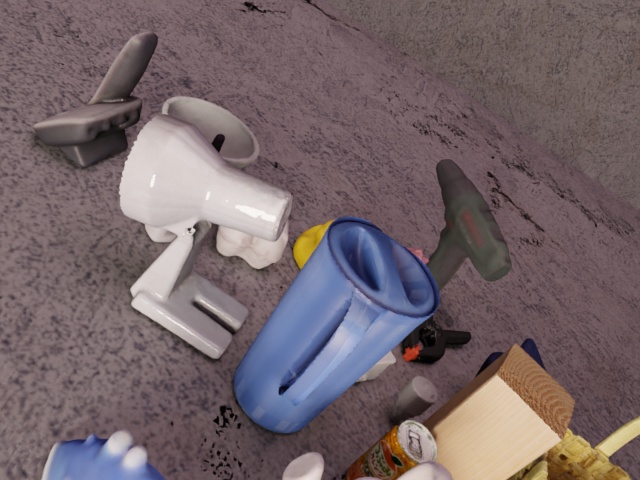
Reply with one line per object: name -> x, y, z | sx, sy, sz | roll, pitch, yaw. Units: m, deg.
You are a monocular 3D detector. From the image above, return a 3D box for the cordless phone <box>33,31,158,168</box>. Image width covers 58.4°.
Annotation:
cordless phone -> -0.296, -0.205, 0.782 | 0.094, 0.185, 0.148 | 34, 31, -4

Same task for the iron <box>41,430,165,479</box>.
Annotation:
iron -> -0.128, 0.228, 0.413 | 0.119, 0.141, 0.257 | -6, 51, -49

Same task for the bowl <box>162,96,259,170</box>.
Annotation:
bowl -> -0.187, -0.156, 0.936 | 0.168, 0.074, 0.167 | 26, 32, -18

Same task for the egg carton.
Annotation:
egg carton -> -0.100, -0.027, 0.856 | 0.107, 0.069, 0.150 | 23, 33, -21

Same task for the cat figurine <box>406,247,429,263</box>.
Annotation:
cat figurine -> 0.115, 0.044, 0.931 | 0.128, 0.117, 0.067 | 22, 34, -23

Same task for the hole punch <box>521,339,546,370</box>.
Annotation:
hole punch -> 0.339, 0.228, 0.936 | 0.101, 0.091, 0.109 | 46, 32, 15

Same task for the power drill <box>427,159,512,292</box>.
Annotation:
power drill -> 0.221, 0.002, 1.006 | 0.076, 0.208, 0.229 | 2, 45, -44

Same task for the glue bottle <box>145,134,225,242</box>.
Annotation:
glue bottle -> -0.163, -0.068, 0.745 | 0.078, 0.173, 0.037 | -5, 50, -48

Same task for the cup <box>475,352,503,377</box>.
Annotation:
cup -> 0.271, 0.233, 0.856 | 0.118, 0.095, 0.091 | 24, 33, -20

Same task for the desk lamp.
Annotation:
desk lamp -> -0.136, -0.008, 0.651 | 0.203, 0.213, 0.118 | 34, 31, -4

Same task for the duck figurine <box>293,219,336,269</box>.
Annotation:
duck figurine -> 0.008, 0.003, 0.908 | 0.078, 0.086, 0.104 | 25, 33, -20

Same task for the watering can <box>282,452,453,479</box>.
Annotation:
watering can -> 0.041, 0.257, 0.493 | 0.173, 0.194, 0.101 | 26, 32, -17
